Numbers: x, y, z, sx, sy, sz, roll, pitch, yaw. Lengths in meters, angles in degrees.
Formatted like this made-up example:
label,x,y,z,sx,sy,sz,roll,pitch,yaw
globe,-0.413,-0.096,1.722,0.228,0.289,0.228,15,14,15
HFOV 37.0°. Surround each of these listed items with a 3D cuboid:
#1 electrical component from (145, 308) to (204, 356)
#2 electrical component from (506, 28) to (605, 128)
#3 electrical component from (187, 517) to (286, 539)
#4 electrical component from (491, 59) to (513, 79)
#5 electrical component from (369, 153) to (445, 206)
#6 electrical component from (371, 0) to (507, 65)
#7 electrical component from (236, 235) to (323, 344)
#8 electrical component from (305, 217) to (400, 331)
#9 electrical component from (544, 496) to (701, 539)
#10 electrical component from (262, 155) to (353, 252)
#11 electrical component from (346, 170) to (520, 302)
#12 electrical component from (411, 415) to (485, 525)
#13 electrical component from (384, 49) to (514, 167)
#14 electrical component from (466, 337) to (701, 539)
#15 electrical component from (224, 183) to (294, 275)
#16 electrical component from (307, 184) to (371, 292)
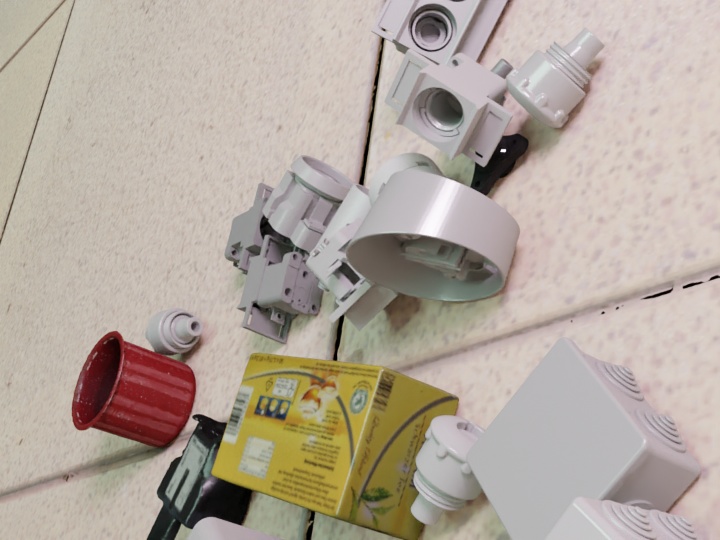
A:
label,x,y,z,sx,sy,sz,roll,pitch,yaw
electrical component,-0.169,0.056,1.001,0.062,0.043,0.043,-14,57,50
electrical component,0.127,-0.125,0.683,0.062,0.048,0.048,-47,35,15
electrical component,-0.062,0.211,0.664,0.078,0.113,0.057,-60,29,9
electrical component,0.083,-0.122,0.755,0.061,0.035,0.035,-48,35,21
electrical component,0.040,-0.047,0.749,0.055,0.055,0.047,-55,36,16
electrical component,0.071,-0.212,0.802,0.121,0.079,0.063,-63,2,4
electrical component,-0.062,0.014,0.870,0.064,0.042,0.081,-12,59,51
electrical component,0.000,0.000,0.754,0.042,0.063,0.081,-43,-3,29
electrical component,0.108,0.149,0.468,0.099,0.100,0.048,-58,45,12
electrical component,-0.039,-0.056,0.872,0.057,0.058,0.078,-59,32,15
electrical component,0.048,-0.018,0.675,0.099,0.099,0.064,4,65,57
electrical component,0.051,0.119,0.626,0.062,0.048,0.048,-62,31,18
electrical component,0.063,-0.110,0.708,0.064,0.081,0.042,-42,-17,-52
electrical component,0.111,0.098,0.544,0.099,0.048,0.099,-54,33,17
electrical component,-0.085,-0.029,0.935,0.064,0.042,0.081,-18,54,53
electrical component,-0.007,-0.019,0.810,0.081,0.043,0.043,-58,32,11
